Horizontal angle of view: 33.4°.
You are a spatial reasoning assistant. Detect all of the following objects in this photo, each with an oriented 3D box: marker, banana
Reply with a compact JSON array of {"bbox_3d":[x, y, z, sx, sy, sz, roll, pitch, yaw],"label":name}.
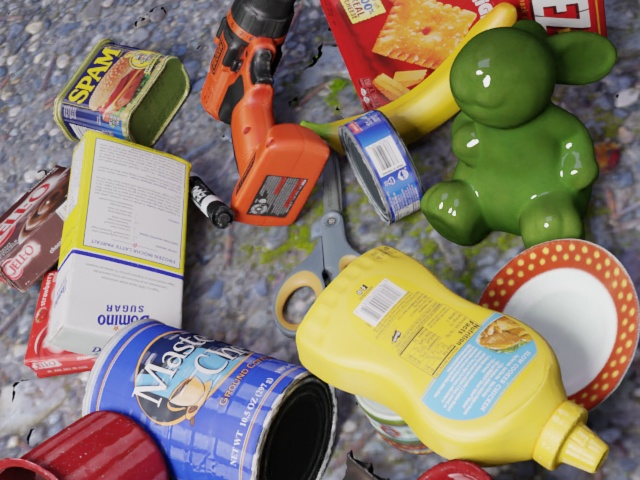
[{"bbox_3d":[-0.092,-0.033,0.865,0.020,0.020,0.121,-34,25,-7],"label":"marker"},{"bbox_3d":[0.081,-0.115,0.850,0.198,0.069,0.037,-30,57,21],"label":"banana"}]

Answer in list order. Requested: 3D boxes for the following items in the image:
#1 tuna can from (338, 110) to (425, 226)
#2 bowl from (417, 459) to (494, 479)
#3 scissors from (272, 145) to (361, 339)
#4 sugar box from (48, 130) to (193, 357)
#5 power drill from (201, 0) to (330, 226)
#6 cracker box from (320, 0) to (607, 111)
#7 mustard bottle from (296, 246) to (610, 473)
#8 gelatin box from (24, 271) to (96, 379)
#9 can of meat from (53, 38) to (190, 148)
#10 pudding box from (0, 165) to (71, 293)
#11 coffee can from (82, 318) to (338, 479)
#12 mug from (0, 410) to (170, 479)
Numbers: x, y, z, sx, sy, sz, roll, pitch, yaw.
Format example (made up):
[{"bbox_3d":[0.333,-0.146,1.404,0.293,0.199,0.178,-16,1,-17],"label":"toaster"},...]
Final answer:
[{"bbox_3d":[0.048,-0.056,0.820,0.033,0.086,0.086,-27,49,-4],"label":"tuna can"},{"bbox_3d":[0.082,0.207,0.589,0.055,0.162,0.162,19,50,-20],"label":"bowl"},{"bbox_3d":[-0.006,0.001,0.841,0.096,0.016,0.202,-23,49,2],"label":"scissors"},{"bbox_3d":[-0.153,0.007,0.831,0.048,0.093,0.176,-41,40,50],"label":"sugar box"},{"bbox_3d":[-0.042,-0.120,0.860,0.057,0.185,0.187,4,51,-22],"label":"power drill"},{"bbox_3d":[0.114,-0.194,0.851,0.214,0.164,0.072,-9,53,14],"label":"cracker box"},{"bbox_3d":[0.085,0.081,0.643,0.192,0.058,0.096,30,58,28],"label":"mustard bottle"},{"bbox_3d":[-0.191,0.063,0.851,0.073,0.030,0.089,-8,51,15],"label":"gelatin box"},{"bbox_3d":[-0.180,-0.131,0.983,0.084,0.057,0.102,16,61,26],"label":"can of meat"},{"bbox_3d":[-0.237,-0.012,0.903,0.113,0.039,0.090,-45,30,-20],"label":"pudding box"},{"bbox_3d":[-0.073,0.119,0.717,0.140,0.102,0.102,14,59,28],"label":"coffee can"},{"bbox_3d":[-0.150,0.168,0.670,0.093,0.117,0.081,28,32,20],"label":"mug"}]
